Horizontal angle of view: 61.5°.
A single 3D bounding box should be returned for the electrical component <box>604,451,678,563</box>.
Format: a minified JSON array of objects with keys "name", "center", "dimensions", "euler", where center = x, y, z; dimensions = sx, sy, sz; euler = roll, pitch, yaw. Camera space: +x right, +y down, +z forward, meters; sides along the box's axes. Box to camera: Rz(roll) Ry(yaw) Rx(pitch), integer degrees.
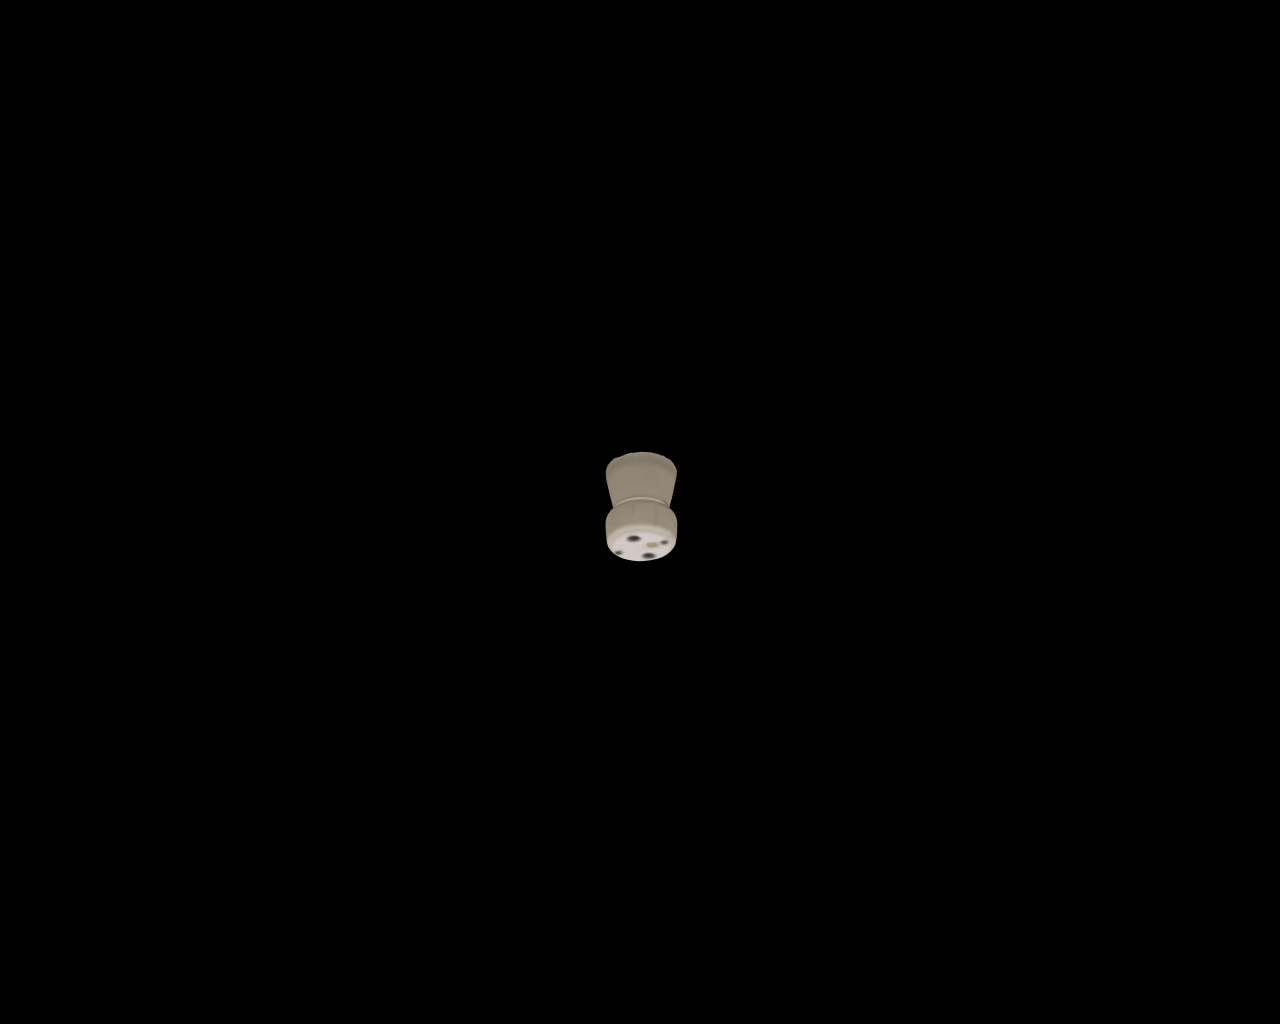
[{"name":"electrical component","center":[0.001,-0.003,0.650],"dimensions":[0.045,0.055,0.044],"euler":[0,-31,0]}]
